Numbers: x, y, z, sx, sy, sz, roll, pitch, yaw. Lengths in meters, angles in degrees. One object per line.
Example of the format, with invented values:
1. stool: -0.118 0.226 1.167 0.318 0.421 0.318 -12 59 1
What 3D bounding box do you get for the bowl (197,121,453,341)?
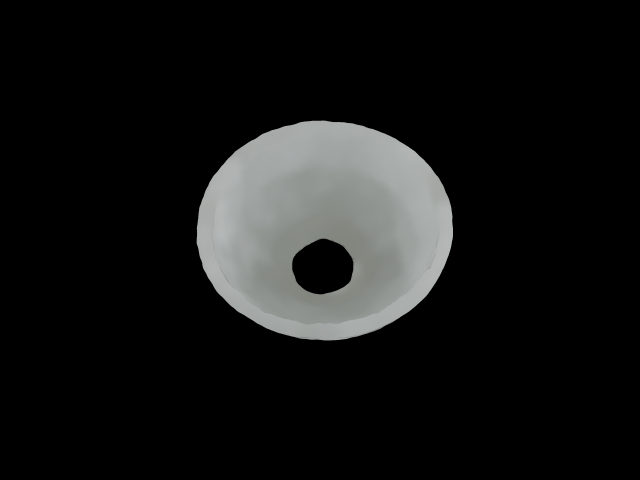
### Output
1. bowl: 0.004 0.001 0.400 0.167 0.075 0.167 0 59 0
